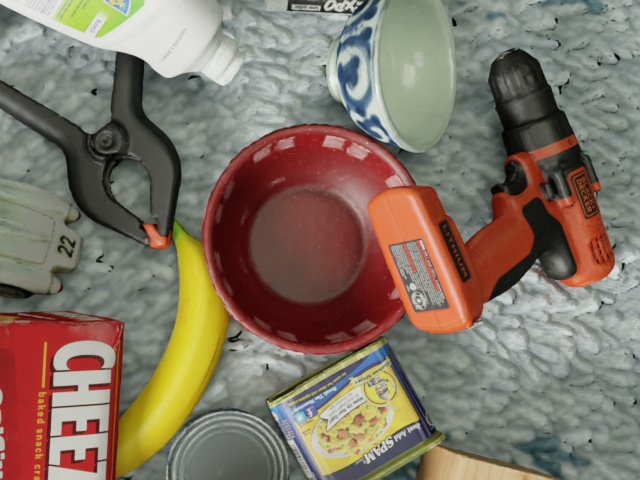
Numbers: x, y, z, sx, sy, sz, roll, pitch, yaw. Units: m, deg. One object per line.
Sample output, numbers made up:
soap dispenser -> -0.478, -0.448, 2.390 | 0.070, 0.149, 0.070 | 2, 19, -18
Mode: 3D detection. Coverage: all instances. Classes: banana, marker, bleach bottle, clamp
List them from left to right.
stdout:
bleach bottle -> -0.164, -0.174, 0.693 | 0.250, 0.103, 0.068 | 31, 48, -19
clamp -> -0.158, -0.068, 0.748 | 0.120, 0.039, 0.171 | -20, 83, 6
banana -> -0.106, 0.084, 0.752 | 0.070, 0.037, 0.198 | 13, 79, 21
marker -> 0.020, -0.178, 0.802 | 0.121, 0.020, 0.020 | 2, 85, -10

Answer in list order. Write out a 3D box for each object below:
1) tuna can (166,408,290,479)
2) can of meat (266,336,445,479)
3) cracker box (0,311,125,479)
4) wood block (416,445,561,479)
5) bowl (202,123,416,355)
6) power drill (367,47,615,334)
tuna can -> -0.065, 0.161, 0.748 | 0.086, 0.034, 0.086 | 1, 86, -10
can of meat -> 0.023, 0.127, 0.756 | 0.102, 0.057, 0.084 | -28, 88, -11
cracker box -> -0.224, 0.128, 0.644 | 0.213, 0.072, 0.164 | 3, 91, -47
wood block -> 0.099, 0.255, 0.739 | 0.090, 0.091, 0.206 | 16, 83, -7
bowl -> -0.005, 0.001, 0.763 | 0.162, 0.055, 0.162 | 1, 85, -9
power drill -> 0.122, -0.030, 0.750 | 0.187, 0.057, 0.184 | -26, 95, -35
